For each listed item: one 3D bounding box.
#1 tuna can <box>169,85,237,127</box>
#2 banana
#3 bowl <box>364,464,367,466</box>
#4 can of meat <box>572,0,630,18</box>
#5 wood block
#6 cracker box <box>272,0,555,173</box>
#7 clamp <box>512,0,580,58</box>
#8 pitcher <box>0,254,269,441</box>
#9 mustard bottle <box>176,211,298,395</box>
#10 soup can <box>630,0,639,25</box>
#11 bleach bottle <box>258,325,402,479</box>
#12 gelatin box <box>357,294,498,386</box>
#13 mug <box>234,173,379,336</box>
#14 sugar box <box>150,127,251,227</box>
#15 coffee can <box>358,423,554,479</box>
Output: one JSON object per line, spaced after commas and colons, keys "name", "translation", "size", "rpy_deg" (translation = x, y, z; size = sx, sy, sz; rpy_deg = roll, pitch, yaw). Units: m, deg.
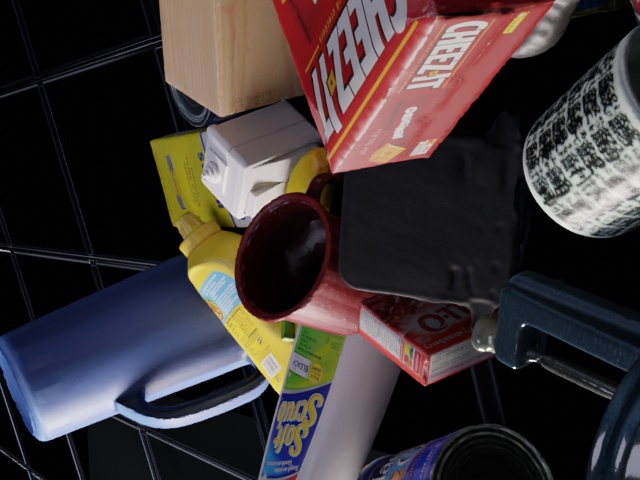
{"name": "tuna can", "translation": [-0.107, -0.147, 0.973], "size": [0.086, 0.033, 0.086], "rpy_deg": [37, 138, 44]}
{"name": "banana", "translation": [-0.010, -0.008, 0.857], "size": [0.069, 0.037, 0.198], "rpy_deg": [-108, 20, -46]}
{"name": "bowl", "translation": [0.058, 0.256, 0.924], "size": [0.162, 0.055, 0.162], "rpy_deg": [37, 137, 44]}
{"name": "can of meat", "translation": [0.115, -0.163, 0.570], "size": [0.102, 0.057, 0.084], "rpy_deg": [17, 124, 55]}
{"name": "wood block", "translation": [-0.065, -0.212, 0.808], "size": [0.091, 0.090, 0.206], "rpy_deg": [36, 136, 44]}
{"name": "cracker box", "translation": [0.021, -0.165, 0.555], "size": [0.164, 0.072, 0.214], "rpy_deg": [125, 130, -64]}
{"name": "clamp", "translation": [0.109, -0.130, 0.501], "size": [0.172, 0.039, 0.120], "rpy_deg": [119, 137, -62]}
{"name": "pitcher", "translation": [-0.173, 0.106, 1.027], "size": [0.149, 0.242, 0.145], "rpy_deg": [10, 119, 64]}
{"name": "mustard bottle", "translation": [-0.064, 0.052, 0.958], "size": [0.191, 0.058, 0.096], "rpy_deg": [50, 152, 6]}
{"name": "soup can", "translation": [0.191, -0.122, 0.457], "size": [0.102, 0.068, 0.068], "rpy_deg": [-4, 104, 60]}
{"name": "bleach bottle", "translation": [-0.001, 0.163, 0.830], "size": [0.103, 0.068, 0.251], "rpy_deg": [13, 85, 58]}
{"name": "gelatin box", "translation": [0.082, 0.056, 0.727], "size": [0.073, 0.089, 0.030], "rpy_deg": [37, 135, 44]}
{"name": "mug", "translation": [0.002, 0.010, 0.764], "size": [0.093, 0.081, 0.117], "rpy_deg": [3, 76, 45]}
{"name": "sugar box", "translation": [-0.096, -0.060, 0.998], "size": [0.176, 0.048, 0.093], "rpy_deg": [1, 109, 60]}
{"name": "coffee can", "translation": [0.092, 0.198, 0.784], "size": [0.103, 0.102, 0.140], "rpy_deg": [65, 150, 9]}
